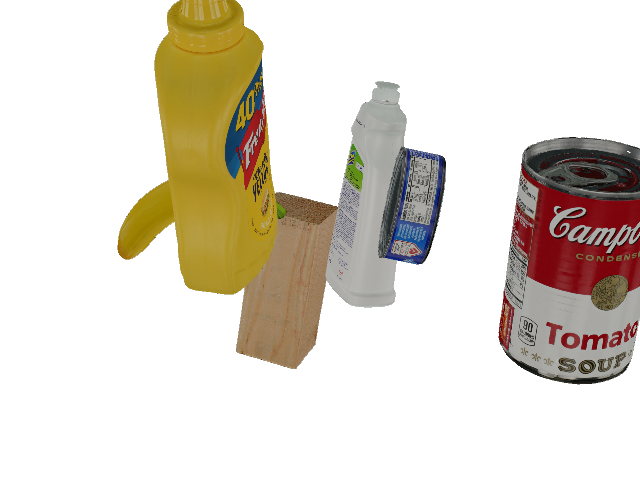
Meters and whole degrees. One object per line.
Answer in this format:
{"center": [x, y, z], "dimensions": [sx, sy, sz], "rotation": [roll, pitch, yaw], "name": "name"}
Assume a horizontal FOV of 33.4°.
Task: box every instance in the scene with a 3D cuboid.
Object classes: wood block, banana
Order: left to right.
{"center": [-0.131, -0.028, 1.024], "dimensions": [0.198, 0.069, 0.037], "rotation": [-13, 18, 30], "name": "banana"}
{"center": [-0.045, 0.052, 1.423], "dimensions": [0.090, 0.206, 0.090], "rotation": [15, 21, 13], "name": "wood block"}

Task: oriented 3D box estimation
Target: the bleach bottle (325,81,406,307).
{"center": [0.061, -0.056, 1.236], "dimensions": [0.068, 0.251, 0.103], "rotation": [-1, 22, -23], "name": "bleach bottle"}

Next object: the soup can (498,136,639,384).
{"center": [0.125, 0.009, 0.517], "dimensions": [0.068, 0.102, 0.068], "rotation": [2, 26, -1], "name": "soup can"}

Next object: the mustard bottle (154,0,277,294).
{"center": [-0.060, -0.066, 0.615], "dimensions": [0.058, 0.192, 0.096], "rotation": [8, 44, 11], "name": "mustard bottle"}

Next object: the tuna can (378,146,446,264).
{"center": [0.069, -0.026, 0.804], "dimensions": [0.033, 0.086, 0.086], "rotation": [11, 0, -2], "name": "tuna can"}
